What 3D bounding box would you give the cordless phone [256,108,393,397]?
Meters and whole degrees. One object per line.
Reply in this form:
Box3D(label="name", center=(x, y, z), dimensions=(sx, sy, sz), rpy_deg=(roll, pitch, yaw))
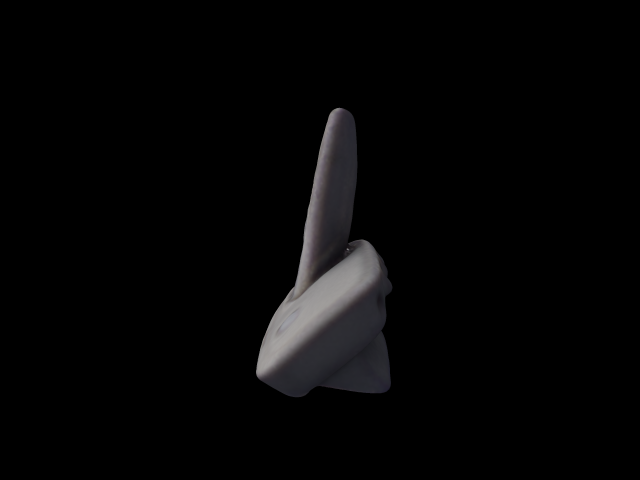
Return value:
Box3D(label="cordless phone", center=(0.004, 0.001, 0.400), dimensions=(0.094, 0.185, 0.147), rpy_deg=(0, 11, -2))
